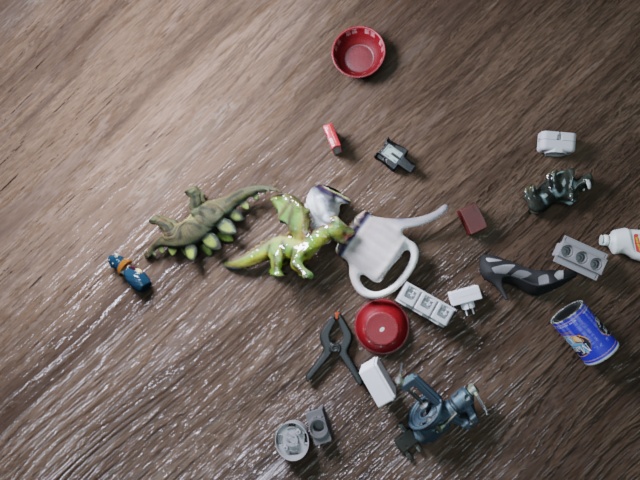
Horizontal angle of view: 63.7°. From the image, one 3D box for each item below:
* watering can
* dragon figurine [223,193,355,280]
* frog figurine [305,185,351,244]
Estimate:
[{"bbox_3d":[0.189,-0.004,1.462,0.225,0.103,0.347,35,91,9],"label":"watering can"},{"bbox_3d":[-0.101,-0.012,1.464,0.410,0.122,0.242,5,92,21],"label":"dragon figurine"},{"bbox_3d":[0.005,-0.075,1.488,0.139,0.122,0.158,34,100,40],"label":"frog figurine"}]
